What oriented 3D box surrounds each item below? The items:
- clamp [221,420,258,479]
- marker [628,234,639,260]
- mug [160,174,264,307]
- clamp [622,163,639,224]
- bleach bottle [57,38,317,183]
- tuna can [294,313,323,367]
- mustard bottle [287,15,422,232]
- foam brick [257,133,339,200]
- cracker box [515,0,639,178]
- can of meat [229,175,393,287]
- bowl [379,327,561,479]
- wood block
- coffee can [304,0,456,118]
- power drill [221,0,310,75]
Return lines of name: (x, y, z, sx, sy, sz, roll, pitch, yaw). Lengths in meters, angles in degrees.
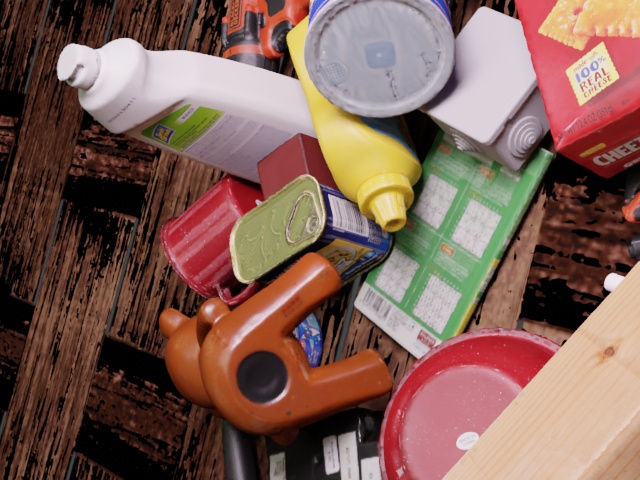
clamp: (-0.059, 0.255, 0.866, 0.210, 0.036, 0.164, 34, 103, 45)
marker: (0.241, -0.009, 0.641, 0.121, 0.020, 0.020, -21, 63, 42)
mug: (-0.075, 0.003, 0.920, 0.082, 0.093, 0.117, -40, 46, 25)
clamp: (0.242, -0.084, 0.649, 0.172, 0.039, 0.120, -46, 45, 27)
bleach bottle: (-0.087, -0.107, 0.847, 0.103, 0.250, 0.068, -40, 52, 32)
tuna can: (-0.038, 0.090, 0.895, 0.086, 0.033, 0.086, -17, 66, 43)
mustard bottle: (0.033, -0.084, 0.816, 0.058, 0.096, 0.191, -35, 49, 24)
foam brick: (-0.003, -0.044, 0.867, 0.053, 0.078, 0.051, -34, 53, 35)
cracker box: (0.199, -0.169, 0.637, 0.164, 0.072, 0.214, -28, 59, 35)
can of meat: (-0.005, 0.001, 0.832, 0.102, 0.083, 0.057, -33, 55, 35)
bowl: (0.103, 0.129, 0.682, 0.162, 0.055, 0.162, -9, 69, 24)
wood block: (0.153, 0.126, 0.584, 0.206, 0.090, 0.091, -49, 22, 4)
coffee can: (0.043, -0.170, 0.769, 0.103, 0.102, 0.140, -40, 29, 32)
power drill: (-0.017, -0.192, 0.942, 0.188, 0.057, 0.184, -14, 69, 43)
